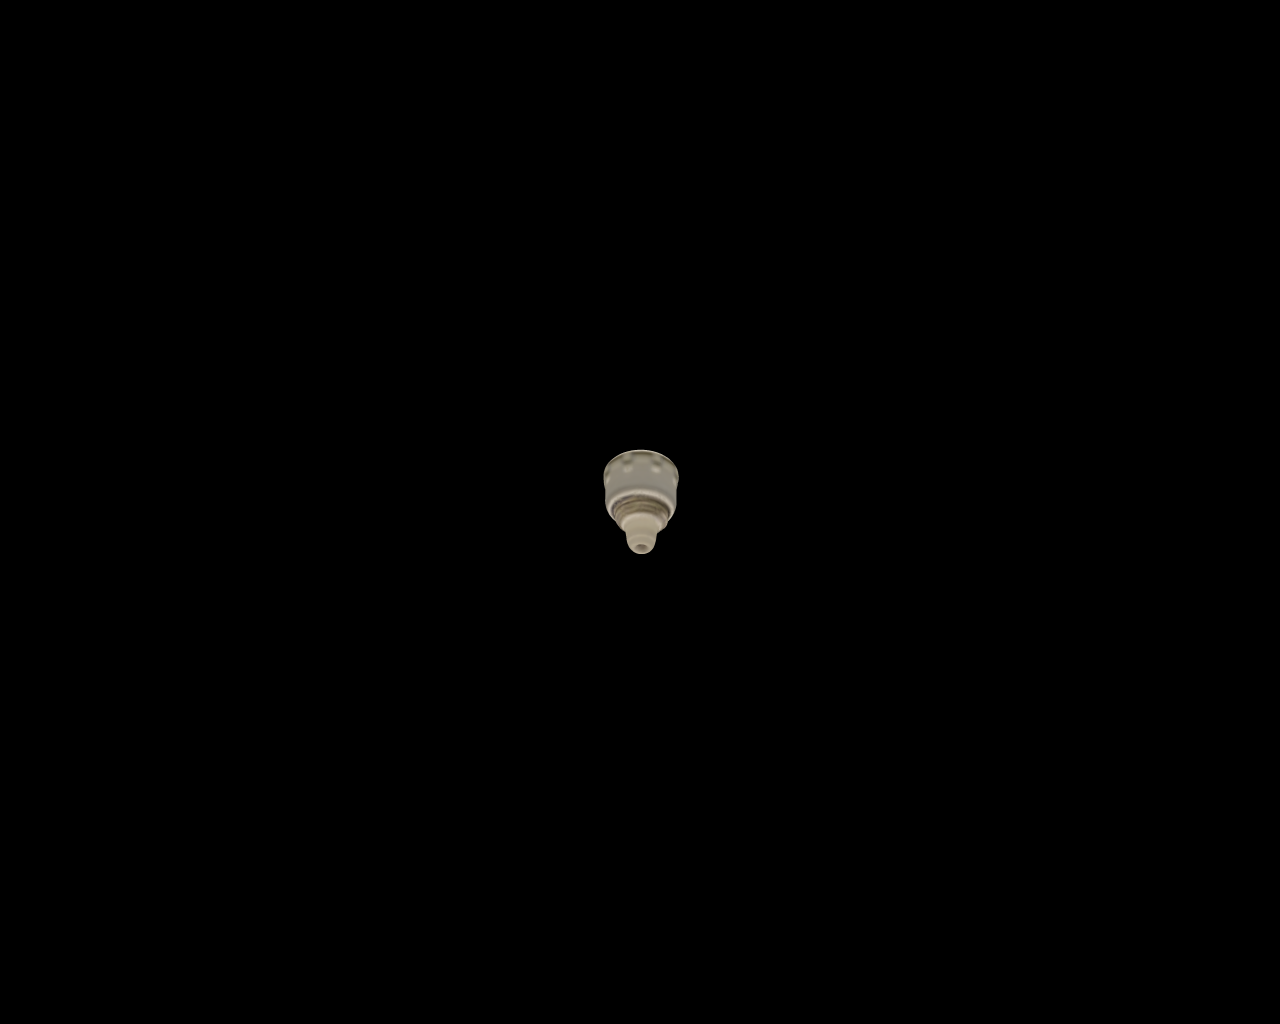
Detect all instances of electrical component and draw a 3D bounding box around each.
[{"bbox_3d":[0.001,-0.003,0.650,0.048,0.062,0.048,0,-36,0],"label":"electrical component"}]
